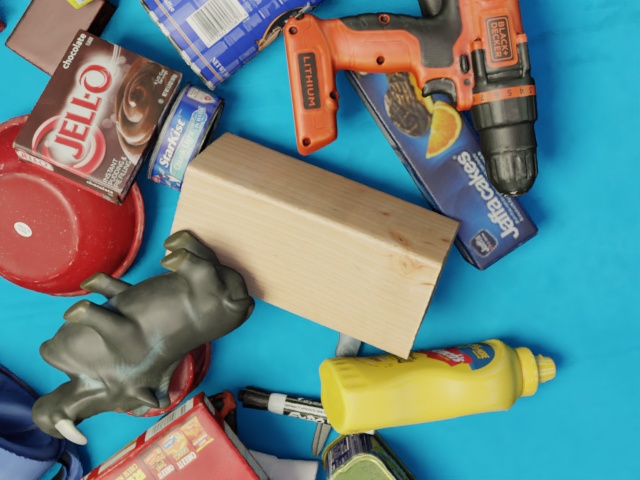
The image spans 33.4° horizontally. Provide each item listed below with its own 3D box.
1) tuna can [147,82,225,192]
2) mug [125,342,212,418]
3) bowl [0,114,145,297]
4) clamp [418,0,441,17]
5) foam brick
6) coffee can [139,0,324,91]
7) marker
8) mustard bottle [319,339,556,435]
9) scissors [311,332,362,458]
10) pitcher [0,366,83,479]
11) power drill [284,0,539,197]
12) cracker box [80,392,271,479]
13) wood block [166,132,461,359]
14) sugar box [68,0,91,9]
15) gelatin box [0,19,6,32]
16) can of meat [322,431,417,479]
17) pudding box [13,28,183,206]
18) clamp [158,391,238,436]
[{"bbox_3d":[-0.108,-0.083,0.866,0.033,0.086,0.086,24,95,-3],"label":"tuna can"},{"bbox_3d":[-0.150,0.105,0.885,0.117,0.081,0.093,-29,94,3],"label":"mug"},{"bbox_3d":[-0.227,-0.018,0.865,0.162,0.055,0.162,4,111,11],"label":"bowl"},{"bbox_3d":[0.101,-0.246,0.874,0.164,0.036,0.210,-45,94,4],"label":"clamp"},{"bbox_3d":[-0.211,-0.176,0.876,0.051,0.053,0.078,33,95,-2],"label":"foam brick"},{"bbox_3d":[-0.063,-0.202,0.847,0.140,0.103,0.103,-38,94,4],"label":"coffee can"},{"bbox_3d":[-0.011,0.144,0.909,0.121,0.020,0.020,10,95,10],"label":"marker"},{"bbox_3d":[0.101,0.116,0.873,0.191,0.096,0.058,-5,95,-11],"label":"mustard bottle"},{"bbox_3d":[0.010,0.079,0.915,0.096,0.016,0.202,32,95,-1],"label":"scissors"},{"bbox_3d":[-0.324,0.224,0.883,0.149,0.145,0.243,41,98,9],"label":"pitcher"},{"bbox_3d":[0.071,-0.115,0.817,0.187,0.057,0.184,-8,91,-2],"label":"power drill"},{"bbox_3d":[-0.095,0.251,0.835,0.164,0.072,0.213,-36,95,-2],"label":"cracker box"},{"bbox_3d":[-0.005,0.001,0.845,0.206,0.090,0.091,21,117,8],"label":"wood block"},{"bbox_3d":[-0.193,-0.278,0.839,0.093,0.048,0.176,-29,67,3],"label":"sugar box"},{"bbox_3d":[-0.302,-0.203,0.863,0.030,0.073,0.089,-37,94,4],"label":"gelatin box"},{"bbox_3d":[0.049,0.213,0.892,0.057,0.084,0.102,-40,94,2],"label":"can of meat"},{"bbox_3d":[-0.170,-0.095,0.825,0.090,0.039,0.113,24,69,-1],"label":"pudding box"},{"bbox_3d":[-0.119,0.210,0.917,0.171,0.039,0.120,-45,106,5],"label":"clamp"}]
